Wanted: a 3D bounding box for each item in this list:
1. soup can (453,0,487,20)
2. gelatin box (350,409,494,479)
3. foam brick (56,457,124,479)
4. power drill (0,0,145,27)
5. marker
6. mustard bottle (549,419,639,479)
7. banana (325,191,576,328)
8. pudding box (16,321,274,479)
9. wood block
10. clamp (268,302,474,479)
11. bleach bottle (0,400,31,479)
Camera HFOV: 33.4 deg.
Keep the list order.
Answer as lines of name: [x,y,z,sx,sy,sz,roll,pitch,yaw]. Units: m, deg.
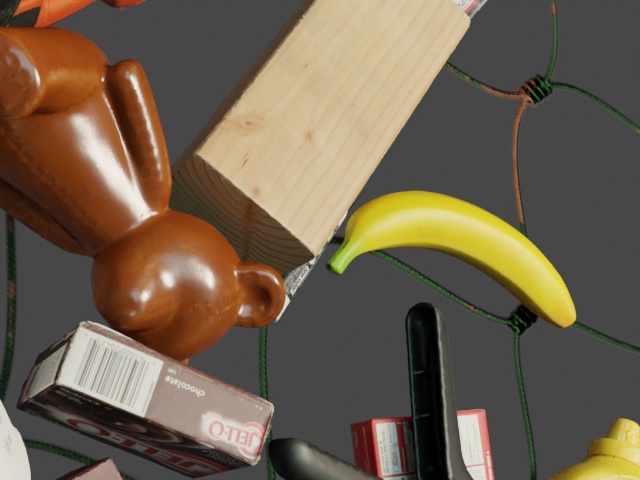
soup can: [0.061,-0.186,0.739,0.102,0.069,0.068,43,60,-10]
gelatin box: [0.065,0.146,0.664,0.089,0.030,0.073,0,76,-28]
foam brick: [-0.125,0.147,0.534,0.052,0.078,0.051,-26,87,-32]
power drill: [-0.143,-0.145,0.562,0.187,0.185,0.057,-39,99,-41]
marker: [-0.004,0.001,0.676,0.020,0.020,0.121,41,61,-12]
mustard bottle: [0.177,0.205,0.688,0.096,0.058,0.191,32,63,-18]
banana: [0.094,0.008,0.719,0.197,0.037,0.069,14,87,-23]
pudding box: [-0.093,0.088,0.562,0.113,0.090,0.039,28,62,-17]
wood block: [-0.003,-0.082,0.660,0.090,0.091,0.206,40,60,-12]
clamp: [0.068,0.149,0.616,0.210,0.036,0.164,58,44,-14]
bleach bottle: [-0.204,0.010,0.473,0.068,0.103,0.251,-22,106,-16]
